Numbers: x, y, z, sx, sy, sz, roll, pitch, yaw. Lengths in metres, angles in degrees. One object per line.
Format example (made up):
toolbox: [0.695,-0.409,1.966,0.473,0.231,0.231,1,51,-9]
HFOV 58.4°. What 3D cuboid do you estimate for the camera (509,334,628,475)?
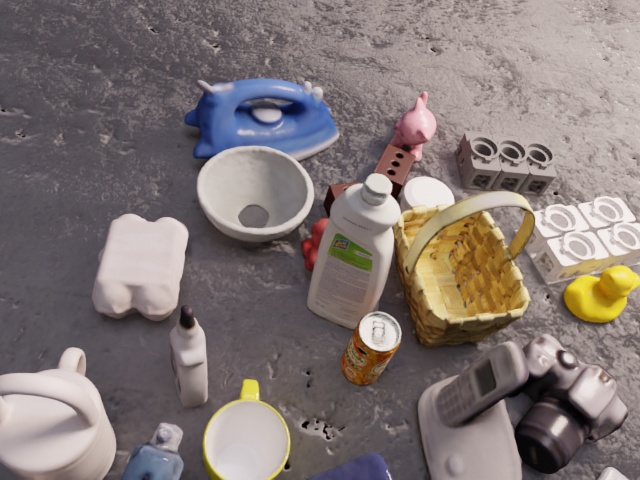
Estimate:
camera: [0.290,0.206,0.710,0.137,0.101,0.143,-35,67,-31]

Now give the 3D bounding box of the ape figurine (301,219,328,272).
ape figurine: [0.007,0.003,0.804,0.076,0.092,0.078,28,53,9]

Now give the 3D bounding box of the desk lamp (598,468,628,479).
desk lamp: [0.337,0.305,0.575,0.117,0.213,0.204,40,56,18]

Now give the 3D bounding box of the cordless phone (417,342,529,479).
cordless phone: [0.182,0.205,0.633,0.094,0.185,0.147,-1,54,-13]

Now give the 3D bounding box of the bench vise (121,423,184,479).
bench vise: [-0.186,0.252,0.497,0.121,0.220,0.207,4,53,-9]

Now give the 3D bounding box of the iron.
iron: [-0.079,-0.202,0.906,0.259,0.141,0.118,-10,56,-19]

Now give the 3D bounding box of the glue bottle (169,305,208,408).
glue bottle: [-0.145,0.120,0.633,0.037,0.173,0.078,-12,57,-20]

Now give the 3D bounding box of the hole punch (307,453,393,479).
hole punch: [0.034,0.292,0.596,0.101,0.091,0.108,-11,57,-19]

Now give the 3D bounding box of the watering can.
watering can: [-0.258,0.184,0.548,0.101,0.194,0.172,-11,57,-19]

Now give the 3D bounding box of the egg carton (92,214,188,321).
egg carton: [-0.231,0.033,0.744,0.107,0.069,0.150,5,53,-9]

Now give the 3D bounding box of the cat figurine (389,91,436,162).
cat figurine: [0.164,-0.199,0.971,0.067,0.118,0.128,19,52,2]

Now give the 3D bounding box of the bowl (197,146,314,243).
bowl: [-0.096,-0.055,0.835,0.167,0.075,0.167,6,53,-8]

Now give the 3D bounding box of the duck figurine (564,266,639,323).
duck figurine: [0.422,0.072,0.847,0.105,0.086,0.077,-6,55,-16]
